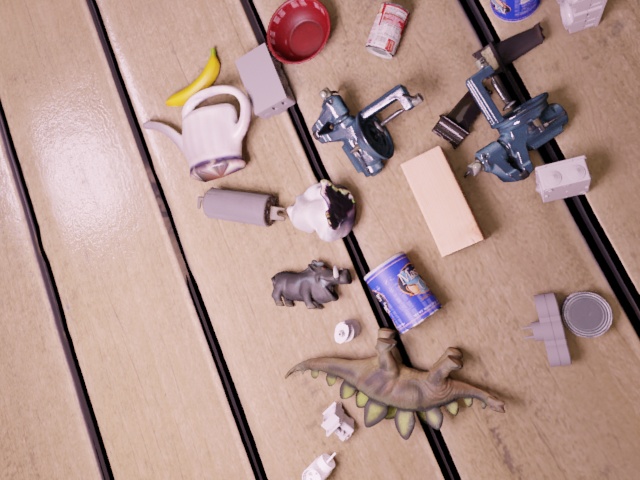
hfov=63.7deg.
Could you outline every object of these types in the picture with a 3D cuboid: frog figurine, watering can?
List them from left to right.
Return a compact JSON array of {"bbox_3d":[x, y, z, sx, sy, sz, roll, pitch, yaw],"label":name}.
[{"bbox_3d":[-0.302,-0.251,1.281,0.345,0.104,0.225,-13,83,30],"label":"watering can"},{"bbox_3d":[0.004,-0.059,1.166,0.157,0.124,0.138,-28,86,54],"label":"frog figurine"}]
